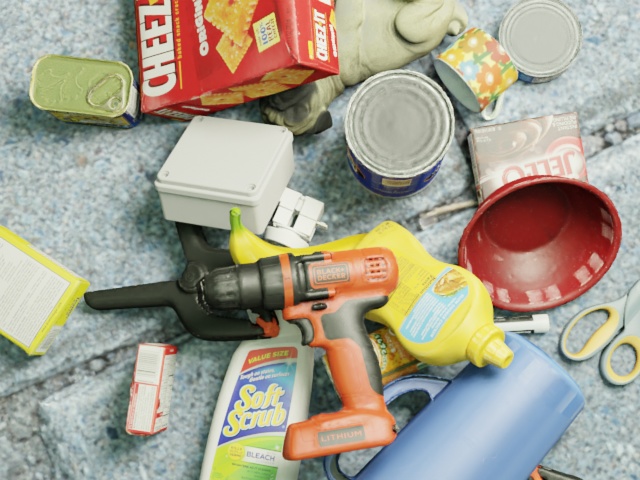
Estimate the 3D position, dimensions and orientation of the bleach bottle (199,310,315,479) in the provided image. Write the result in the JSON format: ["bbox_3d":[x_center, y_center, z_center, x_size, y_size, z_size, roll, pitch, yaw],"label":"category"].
[{"bbox_3d":[-0.061,0.155,1.070,0.102,0.068,0.251,7,81,9],"label":"bleach bottle"}]

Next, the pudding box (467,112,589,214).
[{"bbox_3d":[0.213,-0.077,1.090,0.113,0.039,0.090,-9,85,2],"label":"pudding box"}]

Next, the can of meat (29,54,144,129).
[{"bbox_3d":[-0.235,-0.149,1.094,0.102,0.084,0.057,6,85,3],"label":"can of meat"}]

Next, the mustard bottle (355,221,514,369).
[{"bbox_3d":[0.107,0.064,1.019,0.192,0.058,0.096,36,84,36],"label":"mustard bottle"}]

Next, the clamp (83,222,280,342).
[{"bbox_3d":[-0.133,0.047,1.073,0.210,0.036,0.164,38,90,24],"label":"clamp"}]

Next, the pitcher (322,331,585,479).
[{"bbox_3d":[0.130,0.200,1.026,0.243,0.145,0.149,-47,128,-6],"label":"pitcher"}]

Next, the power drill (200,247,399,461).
[{"bbox_3d":[-0.009,0.103,0.974,0.184,0.057,0.187,-7,84,-6],"label":"power drill"}]

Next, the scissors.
[{"bbox_3d":[0.335,0.068,1.083,0.201,0.016,0.096,-36,86,-1],"label":"scissors"}]

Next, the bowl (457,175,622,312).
[{"bbox_3d":[0.210,-0.007,1.053,0.162,0.055,0.162,-3,126,-4],"label":"bowl"}]

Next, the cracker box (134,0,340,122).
[{"bbox_3d":[-0.088,-0.220,1.046,0.214,0.071,0.164,-10,80,37],"label":"cracker box"}]

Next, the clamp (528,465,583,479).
[{"bbox_3d":[0.251,0.301,1.054,0.171,0.039,0.120,44,83,5],"label":"clamp"}]

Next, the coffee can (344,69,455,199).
[{"bbox_3d":[0.075,-0.100,1.047,0.103,0.140,0.103,0,85,2],"label":"coffee can"}]

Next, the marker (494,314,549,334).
[{"bbox_3d":[0.171,0.088,1.086,0.121,0.020,0.020,-3,84,2],"label":"marker"}]

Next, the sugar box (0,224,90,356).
[{"bbox_3d":[-0.337,0.034,1.101,0.176,0.048,0.093,33,87,9],"label":"sugar box"}]

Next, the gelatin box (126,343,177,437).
[{"bbox_3d":[-0.168,0.149,1.068,0.030,0.073,0.089,8,86,3],"label":"gelatin box"}]

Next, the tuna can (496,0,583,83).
[{"bbox_3d":[0.226,-0.207,1.105,0.086,0.034,0.086,0,85,2],"label":"tuna can"}]

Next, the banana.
[{"bbox_3d":[-0.019,0.015,1.047,0.070,0.197,0.037,-57,48,24],"label":"banana"}]
